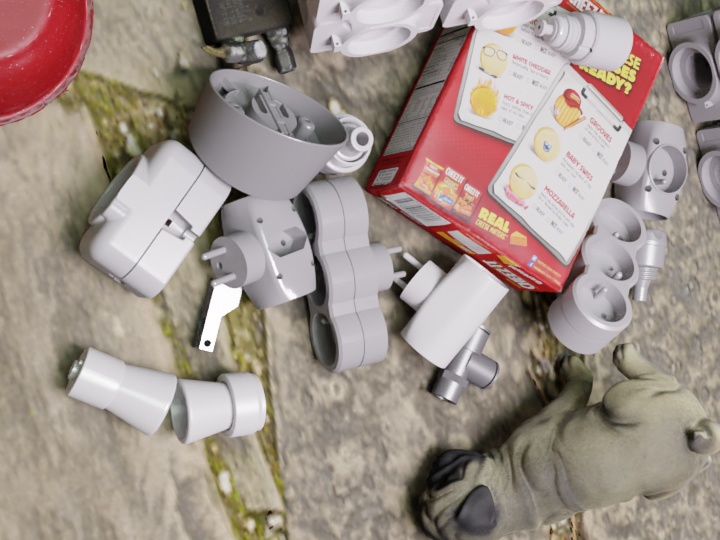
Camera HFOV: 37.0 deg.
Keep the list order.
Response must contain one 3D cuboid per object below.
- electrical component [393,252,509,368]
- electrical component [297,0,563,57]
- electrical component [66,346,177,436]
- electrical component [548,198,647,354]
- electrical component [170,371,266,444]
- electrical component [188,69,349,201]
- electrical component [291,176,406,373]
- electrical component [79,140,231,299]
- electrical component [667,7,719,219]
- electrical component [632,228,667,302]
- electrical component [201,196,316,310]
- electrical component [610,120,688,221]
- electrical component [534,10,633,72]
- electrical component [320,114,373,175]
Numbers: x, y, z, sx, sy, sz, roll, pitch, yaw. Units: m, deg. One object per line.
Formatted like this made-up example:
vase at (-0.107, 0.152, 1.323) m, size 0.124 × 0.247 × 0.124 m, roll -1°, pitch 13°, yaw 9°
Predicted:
electrical component at (0.057, 0.020, 0.810) m, size 0.079 × 0.043 × 0.077 m, roll 40°, pitch 98°, yaw 9°
electrical component at (0.055, -0.200, 0.718) m, size 0.186 × 0.105 × 0.060 m, roll -13°, pitch 82°, yaw -9°
electrical component at (-0.160, 0.078, 0.712) m, size 0.065 × 0.044 × 0.044 m, roll 26°, pitch 80°, yaw -19°
electrical component at (0.181, 0.012, 0.860) m, size 0.052 × 0.073 × 0.138 m, roll 28°, pitch 49°, yaw -6°
electrical component at (-0.098, 0.094, 0.739) m, size 0.055 × 0.045 × 0.045 m, roll -4°, pitch 93°, yaw -26°
electrical component at (-0.063, -0.095, 0.722) m, size 0.099 × 0.064 × 0.099 m, roll 25°, pitch 36°, yaw -20°
electrical component at (0.000, 0.000, 0.781) m, size 0.074 × 0.052 × 0.138 m, roll -12°, pitch 96°, yaw -25°
electrical component at (-0.139, -0.037, 0.712) m, size 0.059 × 0.054 × 0.095 m, roll 39°, pitch 75°, yaw -21°
electrical component at (0.336, -0.133, 0.914) m, size 0.060 × 0.105 × 0.186 m, roll -23°, pitch 101°, yaw -24°
electrical component at (0.239, -0.004, 0.908) m, size 0.035 × 0.035 × 0.061 m, roll 7°, pitch 90°, yaw -26°
electrical component at (-0.076, -0.010, 0.738) m, size 0.079 × 0.043 × 0.077 m, roll -23°, pitch 96°, yaw -45°
electrical component at (0.228, -0.087, 0.895) m, size 0.079 × 0.044 × 0.077 m, roll 12°, pitch 85°, yaw -27°
electrical component at (0.163, -0.170, 0.786) m, size 0.078 × 0.040 × 0.040 m, roll 5°, pitch 88°, yaw -27°
electrical component at (-0.012, -0.091, 0.769) m, size 0.043 × 0.062 × 0.043 m, roll 0°, pitch 91°, yaw -26°
